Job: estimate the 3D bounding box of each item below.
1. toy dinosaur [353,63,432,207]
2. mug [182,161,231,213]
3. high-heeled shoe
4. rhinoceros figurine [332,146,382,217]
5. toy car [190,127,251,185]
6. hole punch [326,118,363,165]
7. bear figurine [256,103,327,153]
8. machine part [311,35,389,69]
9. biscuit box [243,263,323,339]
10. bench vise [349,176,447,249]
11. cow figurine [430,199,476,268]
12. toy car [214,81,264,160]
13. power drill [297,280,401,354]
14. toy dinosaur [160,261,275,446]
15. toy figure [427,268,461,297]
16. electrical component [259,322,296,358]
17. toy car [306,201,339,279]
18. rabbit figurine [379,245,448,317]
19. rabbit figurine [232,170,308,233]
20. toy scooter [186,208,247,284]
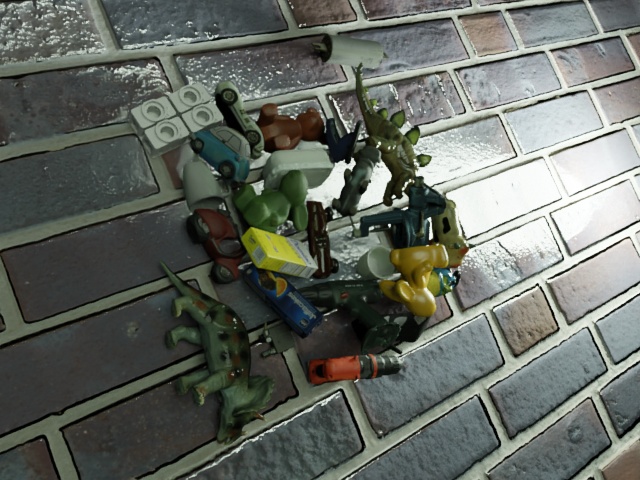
[{"bbox_3d":[0.188,-0.260,1.475,0.198,0.105,0.471,-34,99,-36],"label":"toy dinosaur"},{"bbox_3d":[-0.263,-0.127,1.228,0.109,0.081,0.107,-17,74,-25],"label":"mug"},{"bbox_3d":[0.192,0.200,1.372,0.145,0.086,0.249,33,40,20],"label":"high-heeled shoe"},{"bbox_3d":[0.098,-0.147,1.367,0.073,0.112,0.190,26,98,12],"label":"rhinoceros figurine"},{"bbox_3d":[-0.216,-0.207,1.245,0.161,0.109,0.103,42,93,-2],"label":"toy car"},{"bbox_3d":[0.053,-0.256,1.380,0.092,0.142,0.115,13,107,1],"label":"hole punch"},{"bbox_3d":[-0.059,-0.280,1.346,0.196,0.132,0.120,-16,87,-23],"label":"bear figurine"},{"bbox_3d":[0.090,-0.530,1.518,0.243,0.079,0.079,-2,76,-27],"label":"machine part"},{"bbox_3d":[-0.084,0.129,1.207,0.203,0.059,0.063,42,70,14],"label":"biscuit box"},{"bbox_3d":[0.200,-0.053,1.378,0.241,0.223,0.129,-9,42,-10],"label":"bench vise"},{"bbox_3d":[0.355,-0.018,1.465,0.085,0.127,0.195,3,72,-22],"label":"cow figurine"},{"bbox_3d":[-0.196,-0.288,1.309,0.056,0.073,0.201,-30,89,-29],"label":"toy car"},{"bbox_3d":[0.073,0.171,1.258,0.232,0.208,0.085,-7,121,-33],"label":"power drill"},{"bbox_3d":[-0.212,0.222,1.133,0.192,0.131,0.405,-2,71,-39],"label":"toy dinosaur"},{"bbox_3d":[0.290,0.119,1.420,0.180,0.082,0.089,-5,75,-29],"label":"toy figure"},{"bbox_3d":[-0.092,0.217,1.226,0.102,0.045,0.078,-13,79,-28],"label":"electrical component"},{"bbox_3d":[-0.003,-0.004,1.333,0.089,0.053,0.202,2,75,-22],"label":"toy car"},{"bbox_3d":[0.232,0.103,1.292,0.162,0.122,0.173,-7,88,-32],"label":"rabbit figurine"},{"bbox_3d":[-0.088,-0.081,1.250,0.170,0.121,0.159,-40,129,0],"label":"rabbit figurine"},{"bbox_3d":[-0.211,0.000,1.218,0.135,0.075,0.183,-27,91,-30],"label":"toy scooter"}]
